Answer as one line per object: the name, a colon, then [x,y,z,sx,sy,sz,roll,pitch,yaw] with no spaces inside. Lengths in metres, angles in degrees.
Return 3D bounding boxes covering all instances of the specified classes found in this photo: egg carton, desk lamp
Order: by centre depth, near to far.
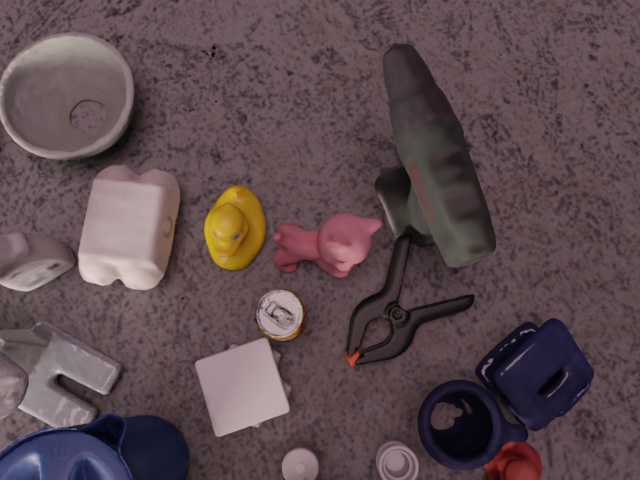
desk lamp: [-0.344,0.125,0.595,0.203,0.213,0.118,26,80,5]
egg carton: [-0.229,-0.016,0.698,0.107,0.069,0.150,6,78,1]

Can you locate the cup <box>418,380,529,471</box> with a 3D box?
cup: [0.162,0.204,0.640,0.117,0.095,0.092,7,78,2]

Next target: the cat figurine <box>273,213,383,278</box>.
cat figurine: [0.006,0.002,0.669,0.127,0.118,0.067,3,78,1]

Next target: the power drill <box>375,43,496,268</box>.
power drill: [0.115,-0.073,0.638,0.075,0.208,0.229,-22,79,-4]

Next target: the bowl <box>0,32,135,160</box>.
bowl: [-0.307,-0.171,0.726,0.167,0.075,0.167,0,78,0]

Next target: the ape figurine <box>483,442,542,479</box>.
ape figurine: [0.213,0.251,0.632,0.076,0.092,0.078,18,79,4]

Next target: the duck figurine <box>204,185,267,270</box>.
duck figurine: [-0.106,-0.020,0.690,0.077,0.086,0.104,7,79,2]

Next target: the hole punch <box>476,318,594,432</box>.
hole punch: [0.252,0.153,0.652,0.109,0.091,0.101,-41,81,-7]

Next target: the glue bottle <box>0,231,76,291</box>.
glue bottle: [-0.343,0.018,0.638,0.078,0.173,0.037,-29,80,-5]
